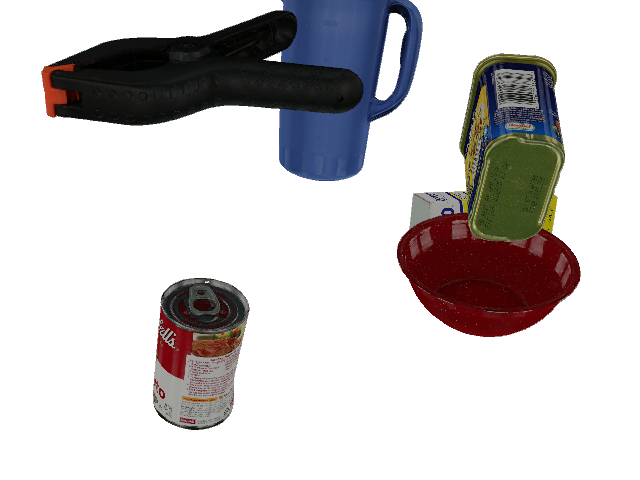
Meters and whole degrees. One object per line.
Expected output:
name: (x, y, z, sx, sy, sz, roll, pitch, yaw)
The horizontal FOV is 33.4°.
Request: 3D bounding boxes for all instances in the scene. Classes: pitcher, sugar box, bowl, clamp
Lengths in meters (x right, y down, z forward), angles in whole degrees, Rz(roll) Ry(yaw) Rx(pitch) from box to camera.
pitcher: (0.021, -0.198, 1.295, 0.144, 0.243, 0.149, -8, 29, -26)
sugar box: (0.190, -0.011, 1.258, 0.176, 0.093, 0.048, -5, 21, -25)
bowl: (0.146, 0.037, 0.955, 0.162, 0.055, 0.162, 2, 32, -2)
clamp: (-0.071, -0.100, 0.610, 0.171, 0.039, 0.120, -3, 26, -12)

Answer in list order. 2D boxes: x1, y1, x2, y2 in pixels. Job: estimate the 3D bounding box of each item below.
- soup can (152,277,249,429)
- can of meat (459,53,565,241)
soup can: (-0.096, 0.090, 0.842, 0.068, 0.102, 0.068, 7, 33, -5)
can of meat: (0.130, -0.061, 0.729, 0.057, 0.084, 0.102, 4, -43, 0)
